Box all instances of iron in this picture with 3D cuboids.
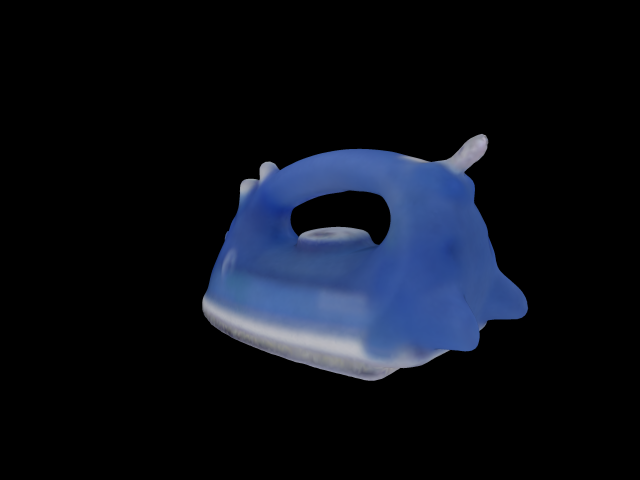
[{"bbox_3d":[0.004,0.001,0.400,0.257,0.141,0.119,5,9,36],"label":"iron"}]
